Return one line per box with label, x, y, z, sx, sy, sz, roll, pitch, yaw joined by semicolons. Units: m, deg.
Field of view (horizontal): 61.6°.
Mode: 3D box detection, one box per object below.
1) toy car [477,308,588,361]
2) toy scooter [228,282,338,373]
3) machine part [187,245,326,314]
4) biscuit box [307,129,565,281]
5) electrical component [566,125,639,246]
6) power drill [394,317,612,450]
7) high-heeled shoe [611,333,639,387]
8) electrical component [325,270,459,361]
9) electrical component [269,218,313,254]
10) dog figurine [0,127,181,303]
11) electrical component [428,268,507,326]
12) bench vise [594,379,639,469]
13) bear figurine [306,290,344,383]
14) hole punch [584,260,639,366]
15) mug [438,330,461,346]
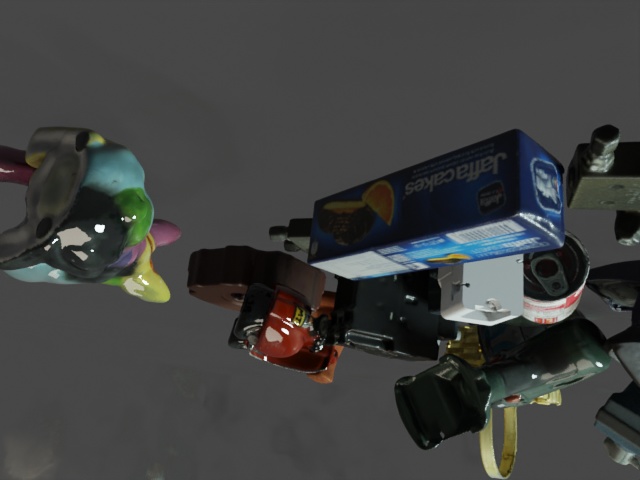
toy car;0.301;0.132;0.707;0.162;0.109;0.102;2;146;-11
toy scooter;-0.032;0.108;0.615;0.135;0.075;0.184;19;155;-6
machine part;-0.084;0.058;0.700;0.179;0.056;0.179;8;161;3
biscuit box;0.076;-0.016;0.404;0.059;0.063;0.203;22;156;-36
electrical component;0.198;-0.032;0.335;0.078;0.045;0.102;2;161;10
power drill;0.182;0.163;0.586;0.207;0.086;0.232;3;148;-36
high-heeled shoe;0.374;0.119;0.516;0.249;0.086;0.145;27;-162;-2
electrical component;0.081;0.065;0.564;0.134;0.115;0.058;12;165;-17
electrical component;-0.001;-0.002;0.540;0.094;0.021;0.063;-2;160;24
dog figurine;-0.183;-0.005;0.477;0.192;0.108;0.219;-5;163;25
electrical component;0.135;0.039;0.529;0.119;0.075;0.048;16;160;-36
bench vise;0.436;0.169;0.660;0.240;0.223;0.129;-10;-159;-43
bear figurine;0.054;0.128;0.746;0.196;0.132;0.120;-2;138;44
hole punch;0.338;0.065;0.535;0.116;0.092;0.142;-33;132;29
mug;0.162;0.140;0.831;0.110;0.080;0.107;-5;169;20
